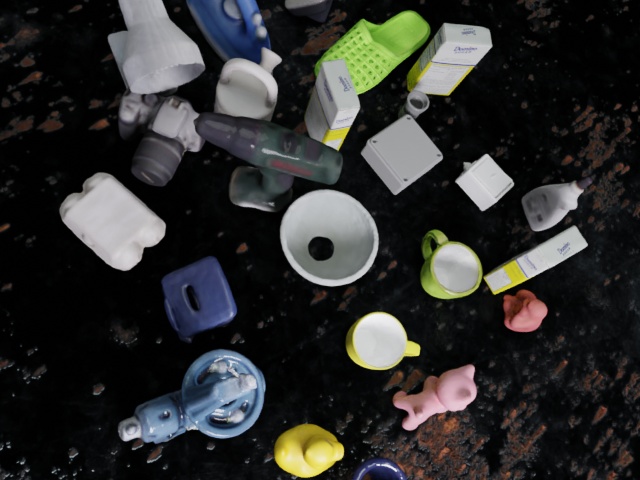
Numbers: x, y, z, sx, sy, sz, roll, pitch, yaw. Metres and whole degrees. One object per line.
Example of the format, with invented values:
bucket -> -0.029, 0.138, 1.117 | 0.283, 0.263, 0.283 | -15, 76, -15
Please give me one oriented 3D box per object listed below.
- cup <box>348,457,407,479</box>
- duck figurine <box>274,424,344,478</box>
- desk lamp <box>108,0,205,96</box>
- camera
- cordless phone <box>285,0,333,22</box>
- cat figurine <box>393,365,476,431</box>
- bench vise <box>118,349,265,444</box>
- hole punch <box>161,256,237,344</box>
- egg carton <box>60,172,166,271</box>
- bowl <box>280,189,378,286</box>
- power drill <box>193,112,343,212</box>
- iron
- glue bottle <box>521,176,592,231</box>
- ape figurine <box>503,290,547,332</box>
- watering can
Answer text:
cup -> 0.070, 0.384, 0.855 | 0.092, 0.095, 0.118 | 30, 68, -4
duck figurine -> -0.014, 0.317, 0.858 | 0.105, 0.086, 0.077 | 4, 72, -13
desk lamp -> -0.273, -0.309, 0.915 | 0.118, 0.213, 0.203 | -22, 80, -20
camera -> -0.269, -0.168, 0.934 | 0.143, 0.100, 0.137 | 22, 69, -7
cordless phone -> 0.003, -0.517, 1.069 | 0.094, 0.185, 0.147 | 15, 70, -9
cat figurine -> 0.194, 0.252, 0.917 | 0.128, 0.117, 0.067 | -24, 80, -20
bench vise -> -0.158, 0.230, 0.774 | 0.208, 0.219, 0.121 | -36, 85, -22
hole punch -> -0.187, 0.092, 0.879 | 0.101, 0.091, 0.108 | -20, 79, -19
egg carton -> -0.323, -0.029, 0.892 | 0.150, 0.069, 0.107 | 41, 68, 0
bowl -> 0.009, 0.003, 0.968 | 0.168, 0.074, 0.167 | 4, 72, -13
power drill -> -0.088, -0.119, 0.908 | 0.230, 0.208, 0.075 | 9, 71, -12
iron -> -0.143, -0.407, 1.020 | 0.119, 0.141, 0.258 | -28, 82, -21
glue bottle -> 0.440, -0.077, 1.055 | 0.037, 0.173, 0.078 | -11, 76, -17
ape figurine -> 0.368, 0.127, 1.016 | 0.078, 0.092, 0.076 | -40, 86, -22
watering can -> -0.121, -0.241, 0.945 | 0.101, 0.194, 0.173 | 8, 71, -12
